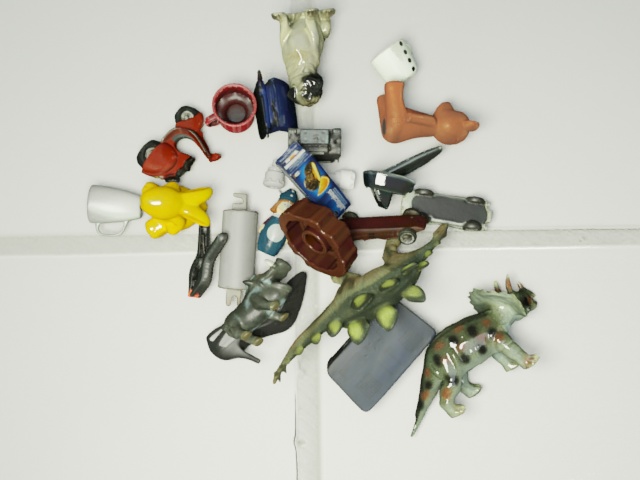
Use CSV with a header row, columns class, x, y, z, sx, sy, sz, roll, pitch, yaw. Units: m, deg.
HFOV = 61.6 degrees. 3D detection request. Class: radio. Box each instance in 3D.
class,x,y,z,sx,sy,sz,roll,pitch,yaw
radio,0.127,0.239,1.158,0.131,0.073,0.229,42,87,1

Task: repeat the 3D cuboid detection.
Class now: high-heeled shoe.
class,x,y,z,sx,sy,sz,roll,pitch,yaw
high-heeled shoe,-0.138,0.157,1.172,0.145,0.086,0.249,21,69,28

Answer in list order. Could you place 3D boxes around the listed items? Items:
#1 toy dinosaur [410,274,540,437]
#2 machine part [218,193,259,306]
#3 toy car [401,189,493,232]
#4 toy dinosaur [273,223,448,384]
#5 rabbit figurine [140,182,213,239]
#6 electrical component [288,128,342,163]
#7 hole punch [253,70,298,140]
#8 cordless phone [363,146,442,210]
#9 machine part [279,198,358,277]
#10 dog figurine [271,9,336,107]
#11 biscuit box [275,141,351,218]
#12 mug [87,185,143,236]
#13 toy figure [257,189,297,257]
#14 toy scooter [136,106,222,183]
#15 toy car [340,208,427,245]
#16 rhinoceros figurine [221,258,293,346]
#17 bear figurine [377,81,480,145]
class,x,y,z,sx,sy,sz,roll,pitch,yaw
toy dinosaur,0.308,0.235,1.144,0.405,0.131,0.192,-36,77,3
machine part,-0.176,0.021,1.157,0.079,0.079,0.243,4,87,-1
toy car,0.278,-0.065,1.178,0.202,0.056,0.073,9,82,-2
toy dinosaur,0.086,0.118,1.089,0.471,0.199,0.105,-39,108,-3
rabbit figurine,-0.305,-0.064,1.111,0.162,0.173,0.121,5,84,3
electrical component,-0.011,-0.200,1.137,0.115,0.134,0.058,-2,87,-2
hole punch,-0.092,-0.281,1.152,0.092,0.116,0.142,-6,89,-9
cordless phone,0.186,-0.146,1.130,0.184,0.146,0.088,-29,96,2
machine part,-0.002,-0.003,1.106,0.179,0.179,0.056,45,63,0
dog figurine,-0.025,-0.391,1.157,0.121,0.172,0.190,6,115,29
biscuit box,-0.010,-0.114,1.107,0.063,0.202,0.059,-46,53,-1
mug,-0.438,-0.062,1.155,0.107,0.081,0.109,1,84,-9
toy figure,-0.086,-0.040,1.172,0.064,0.058,0.154,25,86,-39
toy scooter,-0.296,-0.190,1.164,0.135,0.075,0.184,41,83,-1
toy car,0.124,-0.023,1.136,0.202,0.089,0.053,-2,124,18
rhinoceros figurine,-0.120,0.124,1.096,0.112,0.073,0.190,34,84,34
bear figurine,0.230,-0.267,1.152,0.196,0.120,0.132,-5,85,-3
